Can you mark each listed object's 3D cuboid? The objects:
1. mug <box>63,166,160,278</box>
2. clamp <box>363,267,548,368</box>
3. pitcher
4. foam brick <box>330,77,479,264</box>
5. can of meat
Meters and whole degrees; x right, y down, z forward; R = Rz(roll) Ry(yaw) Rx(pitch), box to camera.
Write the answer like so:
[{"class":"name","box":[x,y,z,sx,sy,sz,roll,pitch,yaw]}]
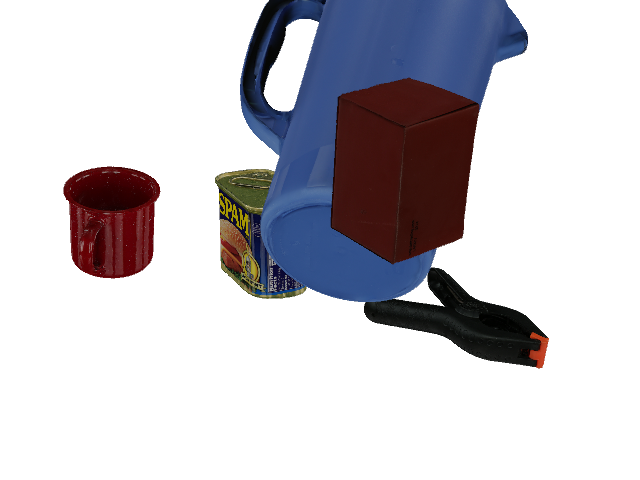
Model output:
[{"class":"mug","box":[-0.208,-0.010,1.047,0.093,0.081,0.117,9,31,5]},{"class":"clamp","box":[0.140,0.071,1.008,0.172,0.039,0.120,21,34,25]},{"class":"pitcher","box":[0.032,-0.085,0.713,0.149,0.242,0.145,-21,-52,40]},{"class":"foam brick","box":[0.042,-0.037,0.546,0.052,0.078,0.051,-19,36,-35]},{"class":"can of meat","box":[-0.050,-0.006,0.908,0.057,0.084,0.102,-10,24,-24]}]
